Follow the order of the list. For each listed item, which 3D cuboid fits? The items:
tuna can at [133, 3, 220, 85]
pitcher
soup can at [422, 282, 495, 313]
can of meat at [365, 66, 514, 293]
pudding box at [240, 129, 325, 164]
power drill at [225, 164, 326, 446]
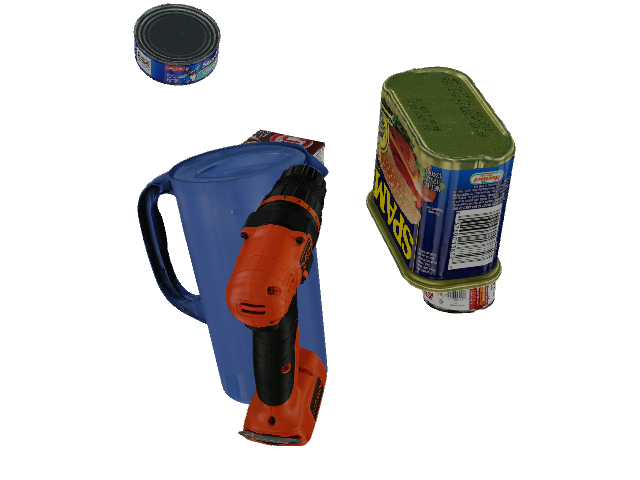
[{"bbox_3d":[-0.144,-0.197,1.073,0.086,0.086,0.034,0,-36,-9],"label":"tuna can"},{"bbox_3d":[-0.072,0.033,1.039,0.144,0.243,0.149,-21,22,-33],"label":"pitcher"},{"bbox_3d":[0.126,0.007,0.962,0.068,0.102,0.068,-2,23,1],"label":"soup can"},{"bbox_3d":[0.065,-0.036,0.587,0.057,0.084,0.102,-7,39,-13],"label":"can of meat"},{"bbox_3d":[-0.057,-0.092,1.285,0.090,0.039,0.113,12,32,21],"label":"pudding box"},{"bbox_3d":[-0.028,0.053,0.844,0.057,0.188,0.184,5,34,12],"label":"power drill"}]
